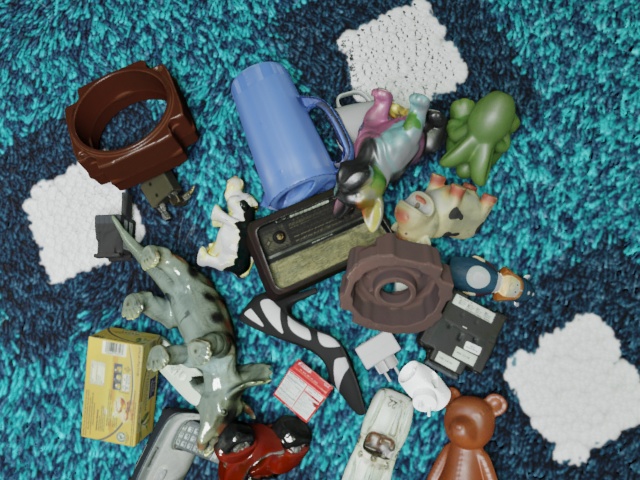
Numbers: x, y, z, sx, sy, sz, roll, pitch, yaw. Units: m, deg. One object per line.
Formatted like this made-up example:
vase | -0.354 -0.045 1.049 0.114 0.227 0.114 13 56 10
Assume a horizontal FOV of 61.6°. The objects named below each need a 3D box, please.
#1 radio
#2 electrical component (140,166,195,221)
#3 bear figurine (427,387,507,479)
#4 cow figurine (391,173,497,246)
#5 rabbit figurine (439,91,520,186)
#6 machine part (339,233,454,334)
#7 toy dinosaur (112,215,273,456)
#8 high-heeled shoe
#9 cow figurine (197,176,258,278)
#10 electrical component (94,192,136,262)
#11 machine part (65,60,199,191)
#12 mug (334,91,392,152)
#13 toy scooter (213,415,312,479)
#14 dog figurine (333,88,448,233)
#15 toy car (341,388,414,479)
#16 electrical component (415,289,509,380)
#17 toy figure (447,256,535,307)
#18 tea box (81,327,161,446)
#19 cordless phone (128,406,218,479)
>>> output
radio | -0.002 -0.003 0.892 0.230 0.073 0.131 -23 79 -18
electrical component | -0.275 -0.095 0.967 0.078 0.045 0.102 -44 76 24
bear figurine | 0.220 0.331 0.821 0.120 0.132 0.195 5 86 32
cow figurine | 0.191 -0.038 0.870 0.086 0.195 0.127 35 112 42
rabbit figurine | 0.258 -0.177 0.885 0.121 0.170 0.159 28 82 8
machine part | 0.116 0.071 0.832 0.179 0.179 0.056 4 39 4
toy dinosaur | -0.204 0.127 0.876 0.131 0.192 0.405 -33 64 12
high-heeled shoe | -0.031 0.191 0.884 0.145 0.086 0.249 -25 74 1
cow figurine | -0.143 -0.023 0.932 0.098 0.068 0.167 18 85 0
electrical component | -0.357 -0.023 0.940 0.048 0.075 0.119 -3 84 2
machine part | -0.330 -0.204 0.940 0.201 0.087 0.201 -25 64 -1
mug | 0.079 -0.215 0.954 0.107 0.080 0.109 -16 72 -10
toy scooter | -0.100 0.341 0.831 0.075 0.183 0.135 36 102 43
dog figurine | 0.105 -0.119 0.858 0.109 0.191 0.219 25 94 32
toy car | 0.090 0.338 0.861 0.074 0.056 0.201 21 81 6
electrical component | 0.226 0.157 0.885 0.115 0.058 0.134 29 83 10
toy figure | 0.286 0.071 0.900 0.155 0.058 0.064 16 119 4
tea box | -0.323 0.236 0.875 0.098 0.068 0.169 9 97 9
cordless phone | -0.197 0.361 0.869 0.184 0.089 0.146 27 82 -12
